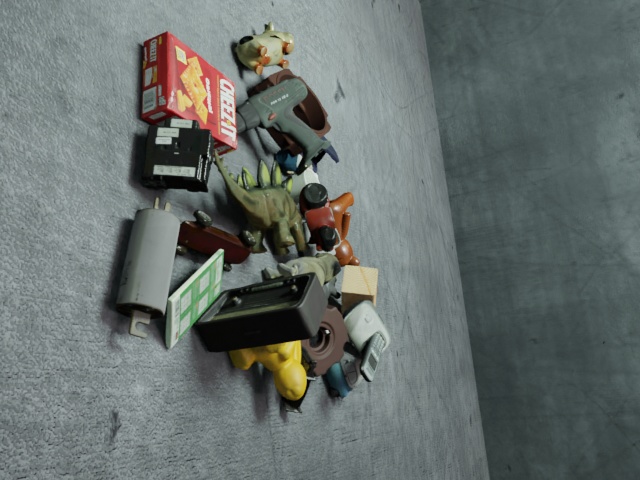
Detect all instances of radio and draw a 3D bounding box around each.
[{"bbox_3d":[-0.105,0.134,1.006,0.131,0.230,0.073,-59,133,-58],"label":"radio"}]

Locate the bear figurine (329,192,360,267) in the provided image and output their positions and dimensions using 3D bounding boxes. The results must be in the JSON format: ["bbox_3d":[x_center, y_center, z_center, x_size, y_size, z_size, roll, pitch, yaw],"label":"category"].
[{"bbox_3d":[0.049,-0.019,1.499,0.132,0.120,0.195,-53,127,-61],"label":"bear figurine"}]

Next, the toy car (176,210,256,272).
[{"bbox_3d":[-0.205,0.001,1.027,0.202,0.089,0.053,27,22,-55],"label":"toy car"}]

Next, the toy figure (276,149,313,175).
[{"bbox_3d":[-0.061,-0.199,1.433,0.064,0.058,0.154,-57,151,8],"label":"toy figure"}]

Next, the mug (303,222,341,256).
[{"bbox_3d":[-0.003,-0.004,1.408,0.081,0.109,0.107,-163,-129,-76],"label":"mug"}]

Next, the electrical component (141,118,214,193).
[{"bbox_3d":[-0.251,-0.155,0.962,0.058,0.115,0.134,109,-14,-68],"label":"electrical component"}]

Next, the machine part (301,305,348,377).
[{"bbox_3d":[-0.011,0.232,1.266,0.179,0.056,0.179,-2,93,-39],"label":"machine part"}]

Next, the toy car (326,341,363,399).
[{"bbox_3d":[0.066,0.328,1.398,0.109,0.103,0.161,-26,100,-62],"label":"toy car"}]

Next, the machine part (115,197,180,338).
[{"bbox_3d":[-0.279,0.038,0.874,0.079,0.079,0.243,41,45,-50],"label":"machine part"}]

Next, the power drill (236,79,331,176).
[{"bbox_3d":[-0.090,-0.247,1.232,0.207,0.086,0.232,46,69,-4],"label":"power drill"}]

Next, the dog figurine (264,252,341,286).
[{"bbox_3d":[-0.007,0.078,1.236,0.190,0.173,0.121,-23,111,-32],"label":"dog figurine"}]

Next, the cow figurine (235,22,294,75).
[{"bbox_3d":[-0.135,-0.486,1.358,0.195,0.127,0.085,-34,153,-45],"label":"cow figurine"}]

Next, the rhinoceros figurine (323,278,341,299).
[{"bbox_3d":[0.000,0.115,1.392,0.112,0.073,0.190,65,31,-23],"label":"rhinoceros figurine"}]

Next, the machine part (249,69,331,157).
[{"bbox_3d":[-0.071,-0.330,1.376,0.201,0.087,0.201,54,31,-10],"label":"machine part"}]

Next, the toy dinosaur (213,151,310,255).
[{"bbox_3d":[-0.117,-0.071,1.175,0.471,0.105,0.198,28,49,-76],"label":"toy dinosaur"}]

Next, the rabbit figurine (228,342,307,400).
[{"bbox_3d":[-0.091,0.249,1.110,0.173,0.122,0.162,55,5,0],"label":"rabbit figurine"}]

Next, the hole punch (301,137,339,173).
[{"bbox_3d":[-0.008,-0.269,1.533,0.142,0.092,0.116,32,48,-51],"label":"hole punch"}]

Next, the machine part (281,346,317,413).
[{"bbox_3d":[-0.044,0.309,1.176,0.039,0.084,0.138,10,104,-34],"label":"machine part"}]

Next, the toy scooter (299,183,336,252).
[{"bbox_3d":[-0.006,-0.042,1.313,0.135,0.075,0.184,101,-25,-65],"label":"toy scooter"}]

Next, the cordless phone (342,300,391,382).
[{"bbox_3d":[0.104,0.251,1.327,0.146,0.089,0.184,59,25,-16],"label":"cordless phone"}]
